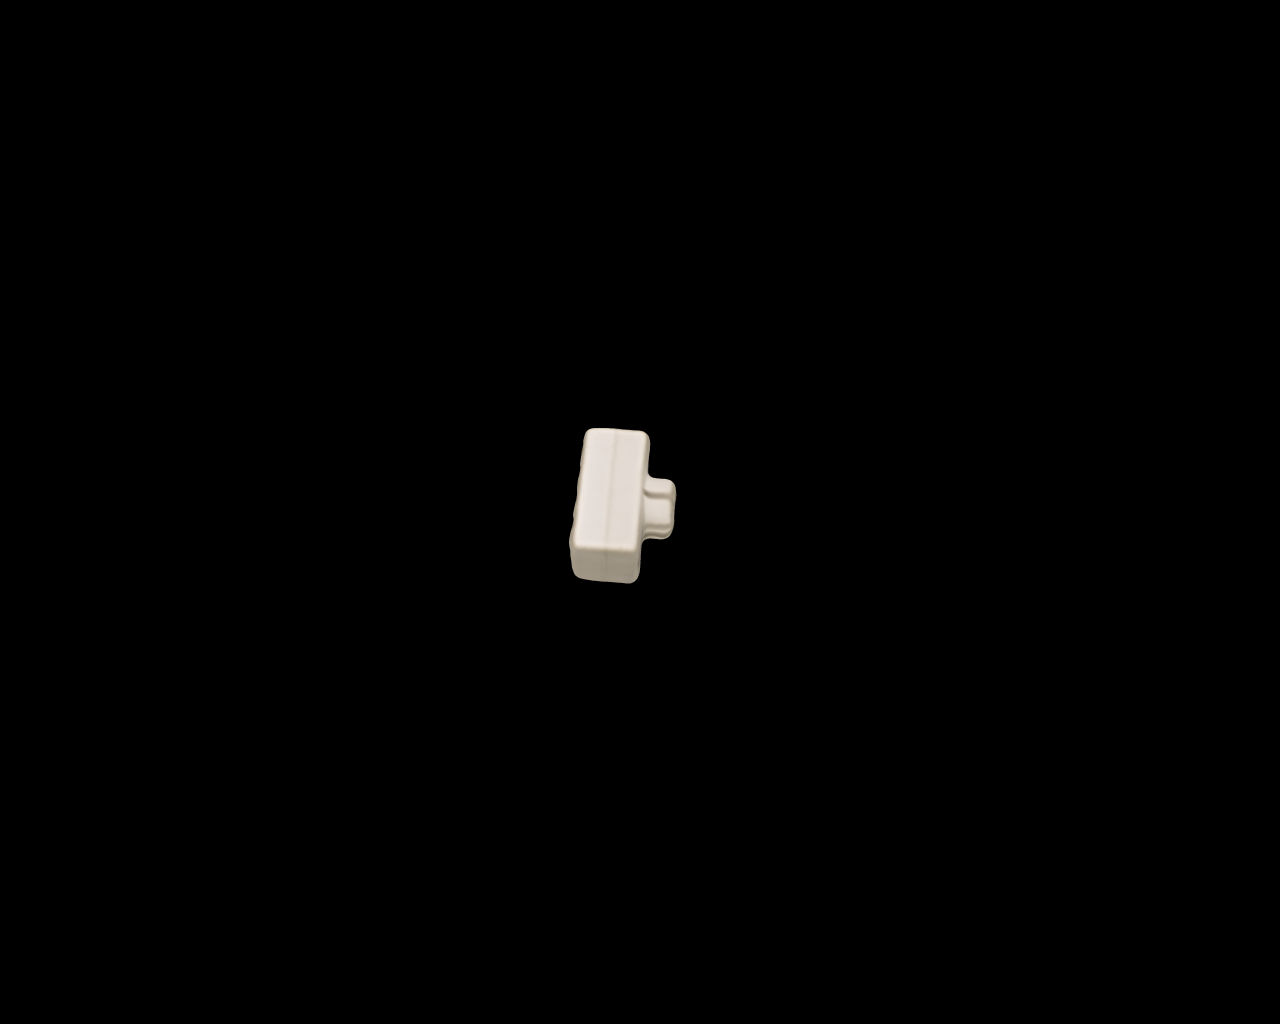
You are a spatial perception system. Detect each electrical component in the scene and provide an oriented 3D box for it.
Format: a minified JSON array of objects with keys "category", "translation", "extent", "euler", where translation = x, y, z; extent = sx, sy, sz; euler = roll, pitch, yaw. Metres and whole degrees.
[{"category":"electrical component","translation":[0.001,-0.003,0.650],"extent":[0.076,0.083,0.047],"euler":[4,-28,2]}]
